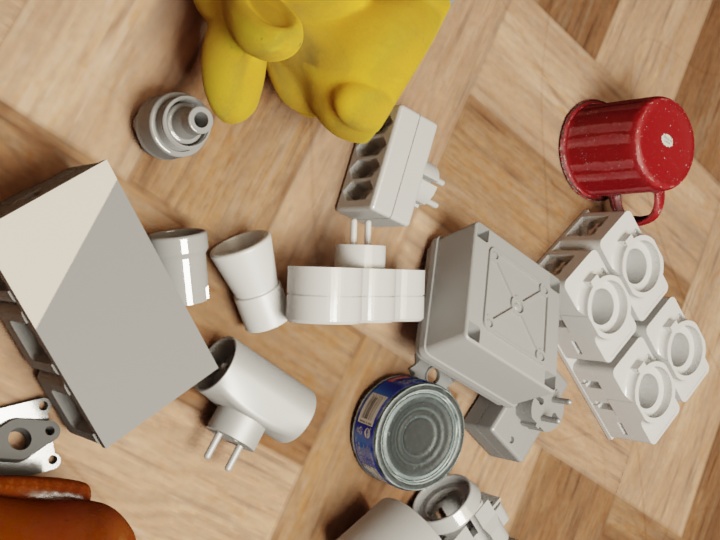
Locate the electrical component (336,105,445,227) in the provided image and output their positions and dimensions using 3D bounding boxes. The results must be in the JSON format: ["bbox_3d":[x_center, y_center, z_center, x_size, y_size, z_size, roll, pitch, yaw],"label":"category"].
[{"bbox_3d":[0.034,-0.071,0.819,0.076,0.047,0.083,23,77,-34],"label":"electrical component"}]

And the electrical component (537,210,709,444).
[{"bbox_3d":[0.234,0.051,0.957,0.105,0.060,0.186,-45,115,-27],"label":"electrical component"}]

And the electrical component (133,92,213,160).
[{"bbox_3d":[-0.118,-0.094,0.700,0.043,0.062,0.043,-1,91,-36],"label":"electrical component"}]

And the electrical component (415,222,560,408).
[{"bbox_3d":[0.103,0.036,0.845,0.109,0.056,0.108,32,51,-32],"label":"electrical component"}]

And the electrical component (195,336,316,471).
[{"bbox_3d":[-0.080,0.099,0.740,0.077,0.044,0.079,38,69,-30],"label":"electrical component"}]

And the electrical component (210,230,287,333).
[{"bbox_3d":[-0.073,0.010,0.748,0.044,0.044,0.065,-31,113,-31],"label":"electrical component"}]

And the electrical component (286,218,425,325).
[{"bbox_3d":[0.000,0.000,0.773,0.138,0.052,0.073,2,90,-57],"label":"electrical component"}]

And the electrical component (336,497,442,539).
[{"bbox_3d":[0.024,0.228,0.783,0.060,0.108,0.108,-30,108,-26],"label":"electrical component"}]

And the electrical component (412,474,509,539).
[{"bbox_3d":[0.077,0.199,0.848,0.078,0.058,0.057,-44,117,-27],"label":"electrical component"}]

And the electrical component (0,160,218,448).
[{"bbox_3d":[-0.169,0.020,0.665,0.089,0.062,0.150,-36,111,-30],"label":"electrical component"}]

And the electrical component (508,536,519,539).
[{"bbox_3d":[0.124,0.299,0.880,0.089,0.062,0.150,-43,114,-27],"label":"electrical component"}]

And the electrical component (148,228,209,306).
[{"bbox_3d":[-0.120,-0.002,0.715,0.040,0.040,0.046,-12,104,-35],"label":"electrical component"}]

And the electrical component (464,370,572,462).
[{"bbox_3d":[0.141,0.112,0.881,0.047,0.076,0.083,48,65,-27],"label":"electrical component"}]

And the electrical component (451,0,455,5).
[{"bbox_3d":[0.052,-0.229,0.835,0.046,0.040,0.040,25,76,-27],"label":"electrical component"}]
